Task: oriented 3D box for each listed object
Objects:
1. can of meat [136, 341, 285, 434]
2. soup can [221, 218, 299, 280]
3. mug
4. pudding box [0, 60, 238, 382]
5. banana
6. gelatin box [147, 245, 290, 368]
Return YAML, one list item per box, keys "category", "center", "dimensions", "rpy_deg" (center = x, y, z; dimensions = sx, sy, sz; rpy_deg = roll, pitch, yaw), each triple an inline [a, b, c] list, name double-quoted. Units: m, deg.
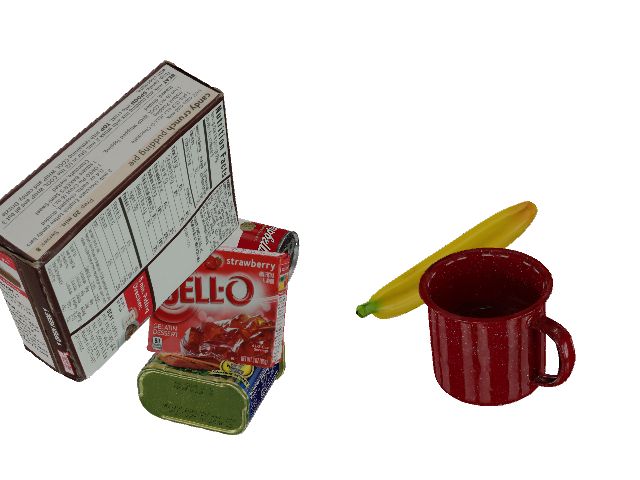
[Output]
- category: "can of meat"
  center: [-0.091, 0.110, 0.884]
  dimensions: [0.102, 0.057, 0.083]
  rpy_deg: [10, 31, 15]
- category: "soup can"
  center: [-0.085, 0.011, 1.261]
  dimensions: [0.102, 0.068, 0.068]
  rpy_deg: [14, 5, 19]
- category: "mug"
  center: [0.128, 0.067, 0.755]
  dimensions: [0.117, 0.081, 0.093]
  rpy_deg: [20, 41, 38]
- category: "pudding box"
  center: [-0.084, -0.007, 0.451]
  dimensions: [0.039, 0.113, 0.090]
  rpy_deg: [28, -32, 22]
- category: "banana"
  center: [0.124, 0.026, 1.034]
  dimensions: [0.198, 0.037, 0.069]
  rpy_deg: [-33, -1, 0]
- category: "gelatin box"
  center: [-0.067, 0.041, 0.701]
  dimensions: [0.089, 0.073, 0.030]
  rpy_deg: [7, 6, 14]
